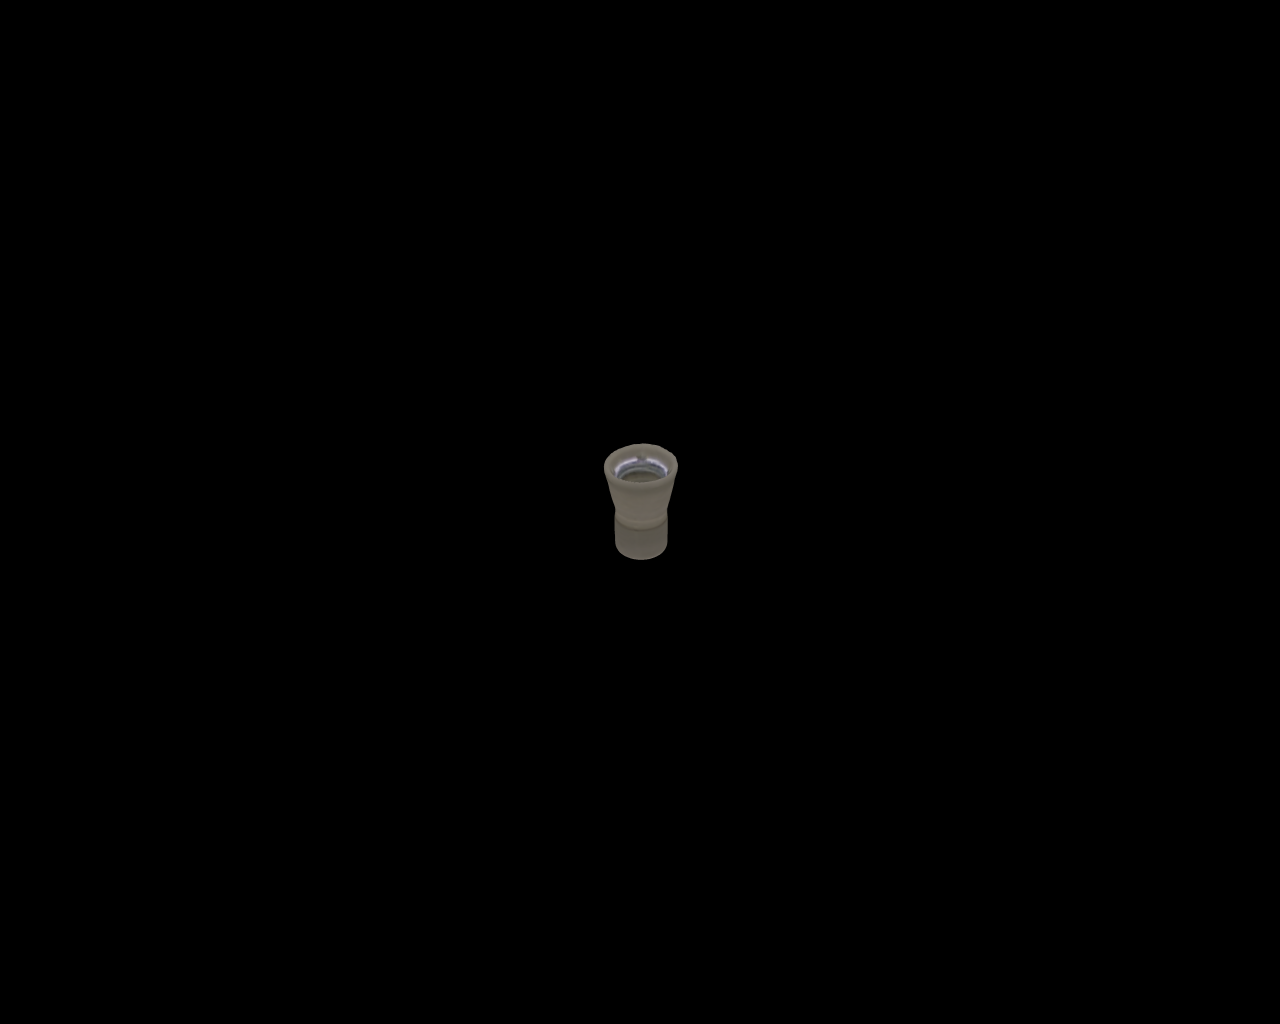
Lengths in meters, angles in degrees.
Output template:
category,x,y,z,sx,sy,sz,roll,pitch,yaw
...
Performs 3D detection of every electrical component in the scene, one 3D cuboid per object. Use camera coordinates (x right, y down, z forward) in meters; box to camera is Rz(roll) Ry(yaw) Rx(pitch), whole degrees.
category,x,y,z,sx,sy,sz,roll,pitch,yaw
electrical component,0.001,-0.003,0.650,0.044,0.065,0.044,0,35,0
